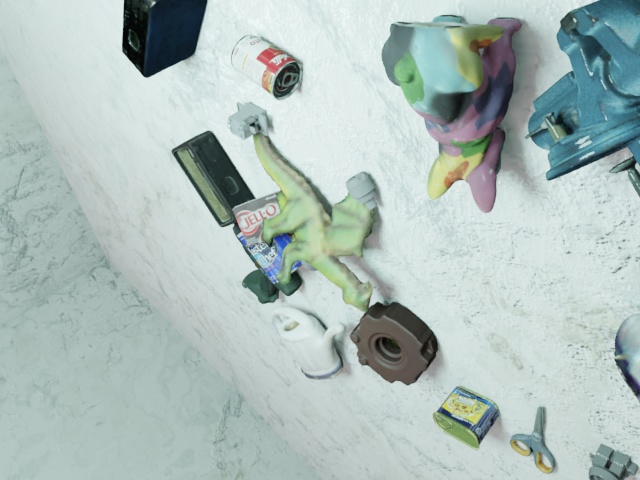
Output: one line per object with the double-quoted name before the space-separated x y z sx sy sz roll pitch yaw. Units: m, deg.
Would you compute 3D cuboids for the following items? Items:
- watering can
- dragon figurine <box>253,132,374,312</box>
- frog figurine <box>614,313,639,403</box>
"watering can" -0.010 0.273 1.349 0.347 0.105 0.221 1 126 55
"dragon figurine" 0.003 -0.049 0.973 0.241 0.123 0.408 -11 99 37
"frog figurine" 0.425 0.131 0.573 0.158 0.124 0.137 -28 92 25
